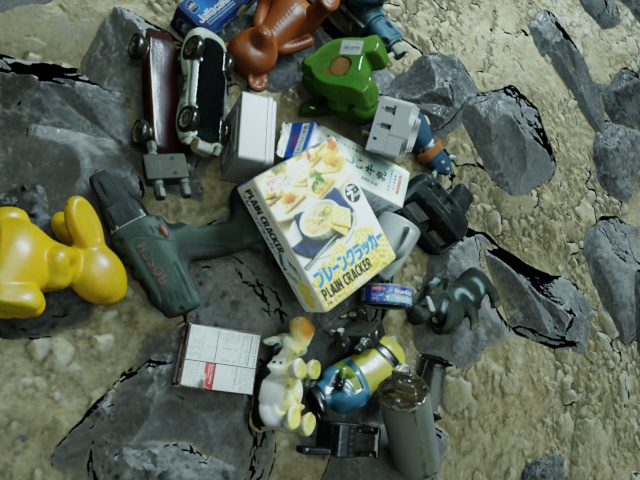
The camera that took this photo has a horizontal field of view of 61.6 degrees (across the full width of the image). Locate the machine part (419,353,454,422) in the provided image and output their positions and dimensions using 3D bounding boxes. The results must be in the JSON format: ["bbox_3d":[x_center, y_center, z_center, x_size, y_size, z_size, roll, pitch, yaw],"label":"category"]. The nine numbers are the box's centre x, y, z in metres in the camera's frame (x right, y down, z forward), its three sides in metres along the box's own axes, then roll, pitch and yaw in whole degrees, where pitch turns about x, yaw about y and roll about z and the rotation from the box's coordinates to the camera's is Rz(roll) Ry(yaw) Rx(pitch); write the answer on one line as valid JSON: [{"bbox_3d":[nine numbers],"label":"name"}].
[{"bbox_3d":[0.180,0.261,0.921,0.084,0.039,0.139,32,67,-12],"label":"machine part"}]

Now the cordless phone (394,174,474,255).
[{"bbox_3d":[0.228,-0.075,1.015,0.146,0.089,0.184,48,51,-9],"label":"cordless phone"}]

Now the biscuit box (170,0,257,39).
[{"bbox_3d":[-0.157,-0.400,0.891,0.062,0.059,0.203,43,63,-12],"label":"biscuit box"}]

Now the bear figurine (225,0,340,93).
[{"bbox_3d":[-0.077,-0.349,0.885,0.120,0.132,0.196,42,57,-7],"label":"bear figurine"}]

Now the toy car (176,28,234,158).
[{"bbox_3d":[-0.173,-0.219,0.803,0.073,0.056,0.201,17,69,-48],"label":"toy car"}]

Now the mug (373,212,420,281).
[{"bbox_3d":[0.120,0.017,0.914,0.080,0.110,0.107,33,79,-23],"label":"mug"}]

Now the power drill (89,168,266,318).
[{"bbox_3d":[-0.191,-0.020,0.772,0.207,0.086,0.232,-22,88,-34],"label":"power drill"}]

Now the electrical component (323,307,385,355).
[{"bbox_3d":[0.056,0.146,0.860,0.102,0.078,0.045,-30,106,-49],"label":"electrical component"}]

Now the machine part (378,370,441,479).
[{"bbox_3d":[0.138,0.288,0.827,0.079,0.079,0.242,-36,127,-29],"label":"machine part"}]

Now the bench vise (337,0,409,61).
[{"bbox_3d":[0.098,-0.438,0.943,0.129,0.240,0.224,-17,70,-26],"label":"bench vise"}]

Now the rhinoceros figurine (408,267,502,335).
[{"bbox_3d":[0.241,0.110,0.968,0.190,0.073,0.112,-24,91,-30],"label":"rhinoceros figurine"}]

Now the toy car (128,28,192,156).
[{"bbox_3d":[-0.241,-0.217,0.808,0.089,0.053,0.202,2,76,-43],"label":"toy car"}]

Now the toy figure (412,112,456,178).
[{"bbox_3d":[0.200,-0.187,1.027,0.154,0.064,0.058,51,24,-13],"label":"toy figure"}]

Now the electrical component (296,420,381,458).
[{"bbox_3d":[0.024,0.299,0.811,0.119,0.075,0.047,13,73,-22],"label":"electrical component"}]

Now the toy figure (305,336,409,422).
[{"bbox_3d":[0.061,0.215,0.846,0.180,0.082,0.089,-18,86,-27],"label":"toy figure"}]

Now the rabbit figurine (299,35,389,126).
[{"bbox_3d":[0.041,-0.245,0.917,0.159,0.170,0.121,0,70,17],"label":"rabbit figurine"}]

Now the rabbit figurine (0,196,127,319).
[{"bbox_3d":[-0.331,0.031,0.685,0.173,0.122,0.162,17,60,-38],"label":"rabbit figurine"}]

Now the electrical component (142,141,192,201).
[{"bbox_3d":[-0.212,-0.098,0.745,0.063,0.021,0.094,-8,65,-25],"label":"electrical component"}]

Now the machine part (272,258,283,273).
[{"bbox_3d":[-0.002,-0.003,0.880,0.179,0.056,0.179,7,73,-26],"label":"machine part"}]

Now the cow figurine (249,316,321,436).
[{"bbox_3d":[-0.054,0.197,0.792,0.068,0.098,0.167,36,52,-50],"label":"cow figurine"}]
